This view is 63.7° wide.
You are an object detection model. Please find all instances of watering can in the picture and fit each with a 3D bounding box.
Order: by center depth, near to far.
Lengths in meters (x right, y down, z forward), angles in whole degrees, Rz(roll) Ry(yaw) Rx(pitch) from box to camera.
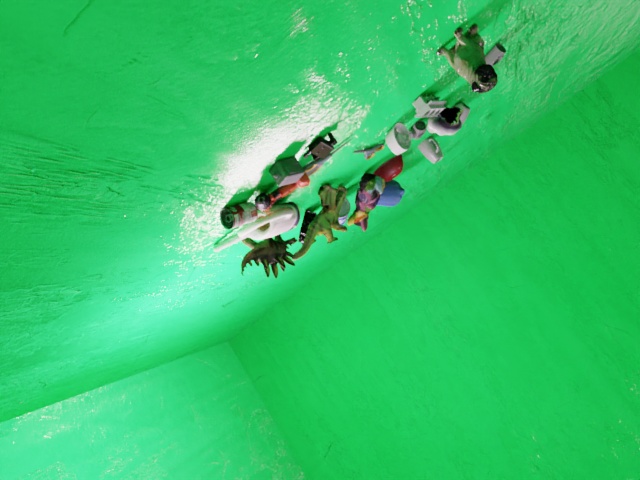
[{"bbox_3d":[-0.210,-0.048,1.814,0.343,0.104,0.226,-25,176,38],"label":"watering can"}]

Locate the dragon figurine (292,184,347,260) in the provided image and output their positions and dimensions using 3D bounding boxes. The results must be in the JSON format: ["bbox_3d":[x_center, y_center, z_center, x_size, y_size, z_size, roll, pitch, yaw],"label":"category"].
[{"bbox_3d":[0.006,-0.102,2.017,0.417,0.122,0.238,-39,132,-52],"label":"dragon figurine"}]

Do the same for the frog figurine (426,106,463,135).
[{"bbox_3d":[0.473,-0.444,1.983,0.138,0.124,0.157,-17,166,-12],"label":"frog figurine"}]
